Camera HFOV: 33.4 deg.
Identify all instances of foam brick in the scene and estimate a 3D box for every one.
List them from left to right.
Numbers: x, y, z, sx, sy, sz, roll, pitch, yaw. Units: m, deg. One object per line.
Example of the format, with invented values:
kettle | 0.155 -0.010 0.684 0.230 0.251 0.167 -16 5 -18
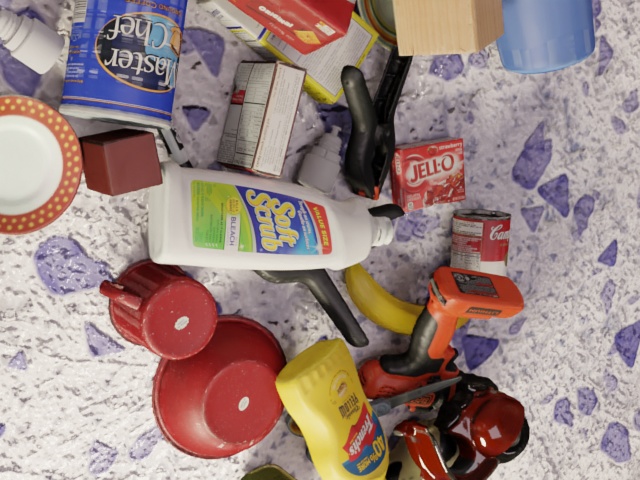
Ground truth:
foam brick | -0.190 -0.075 1.010 0.052 0.078 0.051 -15 105 -27

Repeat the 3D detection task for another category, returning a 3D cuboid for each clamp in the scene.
clamp | -0.008 0.001 1.141 0.209 0.036 0.164 28 74 -21
clamp | 0.051 -0.122 1.137 0.120 0.039 0.171 -15 118 -49

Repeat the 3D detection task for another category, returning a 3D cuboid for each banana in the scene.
banana | 0.095 0.074 1.226 0.197 0.037 0.069 31 86 -31

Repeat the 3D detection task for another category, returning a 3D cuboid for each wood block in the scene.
wood block | 0.125 -0.300 1.089 0.090 0.091 0.206 -40 127 -53

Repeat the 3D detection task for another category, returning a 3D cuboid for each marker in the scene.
marker | -0.151 -0.106 1.060 0.020 0.020 0.121 -31 114 -21

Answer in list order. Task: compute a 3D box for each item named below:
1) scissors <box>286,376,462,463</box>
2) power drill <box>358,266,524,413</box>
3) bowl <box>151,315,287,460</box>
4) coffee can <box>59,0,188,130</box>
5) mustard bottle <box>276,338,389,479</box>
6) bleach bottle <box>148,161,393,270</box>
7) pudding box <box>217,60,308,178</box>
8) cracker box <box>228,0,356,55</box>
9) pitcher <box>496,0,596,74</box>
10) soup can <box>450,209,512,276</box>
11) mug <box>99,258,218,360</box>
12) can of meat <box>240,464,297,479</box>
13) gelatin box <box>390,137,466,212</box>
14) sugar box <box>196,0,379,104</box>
scissors | 0.063 0.206 1.205 0.201 0.016 0.096 -7 117 -5
power drill | 0.155 0.122 1.211 0.184 0.057 0.188 9 125 -25
bowl | -0.093 0.163 1.126 0.161 0.055 0.162 -6 103 -29
coffee can | -0.178 -0.178 0.977 0.102 0.103 0.140 7 92 -31
mustard bottle | 0.026 0.208 1.141 0.096 0.058 0.191 -38 109 -49
bleach bottle | -0.043 -0.021 1.073 0.250 0.068 0.102 2 86 -24
pudding box | -0.059 -0.122 1.068 0.039 0.090 0.113 10 94 -30
cracker box | -0.033 -0.309 1.015 0.164 0.072 0.213 31 59 -31
pitcher | 0.225 -0.310 1.181 0.144 0.149 0.243 -46 127 -52
soup can | 0.186 0.018 1.250 0.068 0.069 0.102 -2 101 -30
mug | -0.162 0.066 1.051 0.117 0.082 0.093 27 86 -31
can of meat | -0.044 0.301 1.154 0.057 0.102 0.084 -20 107 -24
gelatin box | 0.123 -0.076 1.217 0.089 0.030 0.073 -12 105 -28
sugar box | -0.031 -0.226 1.091 0.176 0.048 0.093 36 80 -27
